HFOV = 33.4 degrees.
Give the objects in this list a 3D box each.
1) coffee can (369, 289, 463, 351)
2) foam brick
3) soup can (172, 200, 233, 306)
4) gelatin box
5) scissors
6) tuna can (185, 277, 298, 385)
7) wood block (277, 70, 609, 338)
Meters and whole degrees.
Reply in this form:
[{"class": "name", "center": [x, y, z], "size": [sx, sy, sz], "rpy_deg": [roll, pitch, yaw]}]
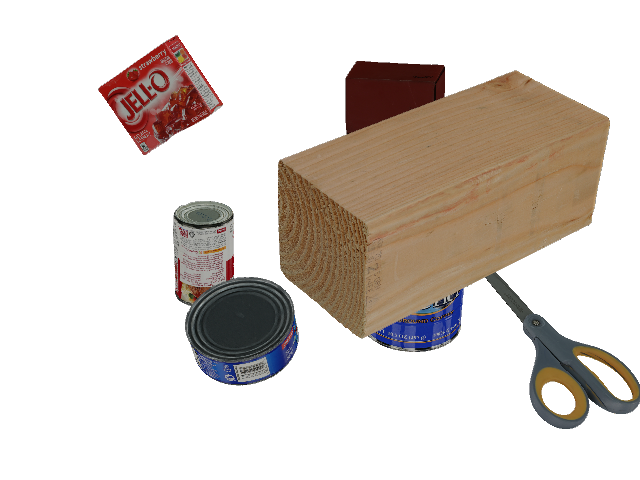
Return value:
[{"class": "coffee can", "center": [0.091, 0.022, 1.036], "size": [0.103, 0.140, 0.103], "rpy_deg": [0, 32, 0]}, {"class": "foam brick", "center": [0.063, -0.118, 0.899], "size": [0.078, 0.051, 0.053], "rpy_deg": [6, 26, 14]}, {"class": "soup can", "center": [-0.131, 0.015, 1.200], "size": [0.068, 0.102, 0.068], "rpy_deg": [2, 26, -1]}, {"class": "gelatin box", "center": [-0.142, -0.127, 0.942], "size": [0.089, 0.073, 0.030], "rpy_deg": [-26, 14, 31]}, {"class": "scissors", "center": [0.173, 0.086, 0.894], "size": [0.096, 0.016, 0.202], "rpy_deg": [-33, 53, -29]}, {"class": "tuna can", "center": [-0.060, 0.071, 0.833], "size": [0.086, 0.034, 0.086], "rpy_deg": [-5, 44, 5]}, {"class": "wood block", "center": [0.081, -0.029, 0.702], "size": [0.205, 0.090, 0.091], "rpy_deg": [-24, 42, -30]}]
